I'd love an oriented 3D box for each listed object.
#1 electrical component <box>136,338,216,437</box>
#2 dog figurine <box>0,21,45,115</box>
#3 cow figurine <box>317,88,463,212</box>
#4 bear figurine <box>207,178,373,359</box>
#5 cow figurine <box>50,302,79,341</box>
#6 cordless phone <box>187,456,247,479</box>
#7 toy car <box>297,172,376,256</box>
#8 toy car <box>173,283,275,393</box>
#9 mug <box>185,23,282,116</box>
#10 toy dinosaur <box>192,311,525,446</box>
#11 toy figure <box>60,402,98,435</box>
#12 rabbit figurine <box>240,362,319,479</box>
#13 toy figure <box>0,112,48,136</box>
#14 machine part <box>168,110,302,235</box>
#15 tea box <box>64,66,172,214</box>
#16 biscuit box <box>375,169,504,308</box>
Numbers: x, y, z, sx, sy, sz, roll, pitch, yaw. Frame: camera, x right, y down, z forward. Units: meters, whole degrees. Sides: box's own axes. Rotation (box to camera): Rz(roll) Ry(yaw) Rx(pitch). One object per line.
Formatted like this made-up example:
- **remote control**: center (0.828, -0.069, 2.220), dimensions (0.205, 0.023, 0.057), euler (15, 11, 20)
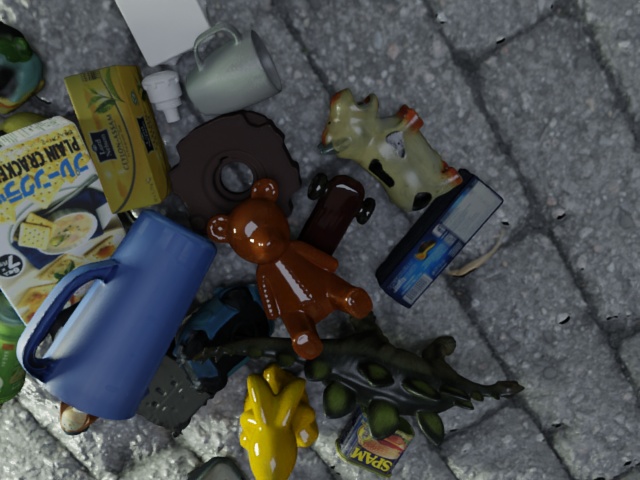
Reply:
- **electrical component**: center (-0.232, 0.214, 0.809), dimensions (0.134, 0.058, 0.115), euler (38, 100, -13)
- **dog figurine**: center (-0.436, -0.172, 0.594), dimensions (0.192, 0.219, 0.108), euler (-20, 111, 4)
- **cow figurine**: center (0.083, -0.117, 0.708), dimensions (0.127, 0.085, 0.194), euler (-40, 109, 7)
- **bear figurine**: center (-0.041, 0.030, 0.673), dimensions (0.120, 0.132, 0.195), euler (-36, 117, -8)
- **cow figurine**: center (-0.308, 0.102, 0.767), dimensions (0.167, 0.068, 0.098), euler (-32, 100, 6)
- **cordless phone**: center (-0.162, 0.443, 0.818), dimensions (0.089, 0.184, 0.146), euler (-23, 107, 9)
- **toy car**: center (-0.002, -0.002, 0.749), dimensions (0.089, 0.053, 0.202), euler (23, 117, -12)
- **toy car**: center (-0.147, 0.135, 0.760), dimensions (0.103, 0.162, 0.109), euler (3, 125, 43)
- **mug**: center (-0.117, -0.205, 0.662), dimensions (0.107, 0.081, 0.109), euler (-25, 144, 13)
- **toy dinosaur**: center (0.069, 0.178, 0.739), dimensions (0.472, 0.199, 0.105), euler (11, 104, -8)
- **toy figure**: center (-0.357, 0.241, 0.814), dimensions (0.064, 0.057, 0.154), euler (39, 107, 26)
- **rabbit figurine**: center (-0.058, 0.266, 0.774), dimensions (0.122, 0.173, 0.162), euler (7, 111, -1)
- **toy figure**: center (-0.389, -0.076, 0.699), dimensions (0.089, 0.082, 0.180), euler (8, 100, -26)
- **machine part**: center (-0.112, -0.084, 0.722), dimensions (0.179, 0.056, 0.179), euler (-1, 106, -3)
- **tea box**: center (-0.246, -0.129, 0.679), dimensions (0.068, 0.098, 0.169), euler (-12, 109, 0)
- **biscuit box**: center (0.162, -0.001, 0.757), dimensions (0.059, 0.063, 0.202), euler (36, 103, -13)
